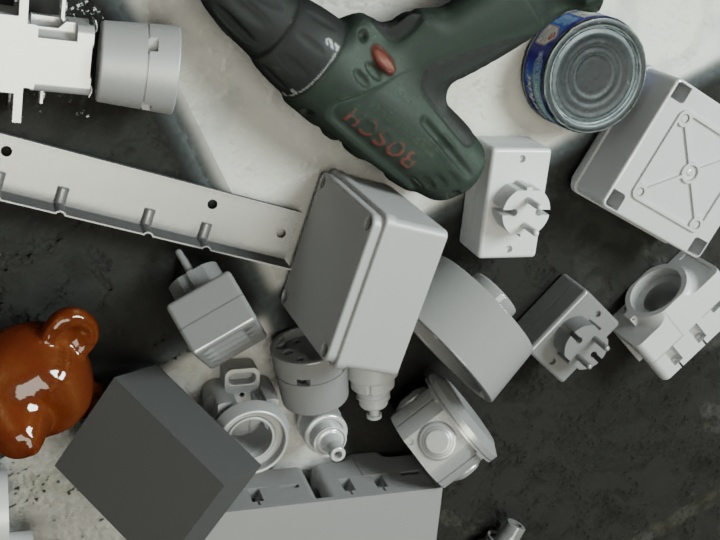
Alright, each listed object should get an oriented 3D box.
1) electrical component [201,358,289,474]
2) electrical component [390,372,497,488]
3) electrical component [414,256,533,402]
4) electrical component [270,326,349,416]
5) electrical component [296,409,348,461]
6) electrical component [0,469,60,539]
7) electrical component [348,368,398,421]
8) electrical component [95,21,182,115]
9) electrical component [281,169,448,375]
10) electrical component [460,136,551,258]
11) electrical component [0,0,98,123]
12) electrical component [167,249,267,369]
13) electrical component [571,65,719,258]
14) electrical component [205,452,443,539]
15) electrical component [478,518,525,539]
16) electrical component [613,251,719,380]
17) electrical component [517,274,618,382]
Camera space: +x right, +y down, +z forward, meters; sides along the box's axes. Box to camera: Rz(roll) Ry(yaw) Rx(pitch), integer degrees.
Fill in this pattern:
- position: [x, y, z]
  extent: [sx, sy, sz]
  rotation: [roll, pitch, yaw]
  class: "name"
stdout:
- position: [-0.084, 0.112, 0.781]
  extent: [0.058, 0.057, 0.078]
  rotation: [-3, 112, -18]
  class: "electrical component"
- position: [0.064, 0.123, 0.826]
  extent: [0.051, 0.080, 0.080]
  rotation: [-38, 118, 5]
  class: "electrical component"
- position: [0.078, 0.037, 0.782]
  extent: [0.060, 0.108, 0.108]
  rotation: [-44, 118, -5]
  class: "electrical component"
- position: [-0.035, 0.073, 0.785]
  extent: [0.055, 0.055, 0.047]
  rotation: [-14, 118, -14]
  class: "electrical component"
- position: [-0.025, 0.122, 0.803]
  extent: [0.035, 0.061, 0.035]
  rotation: [-7, 113, -17]
  class: "electrical component"
- position: [-0.250, 0.205, 0.763]
  extent: [0.074, 0.052, 0.138]
  rotation: [-1, 111, -19]
  class: "electrical component"
- position: [0.009, 0.077, 0.809]
  extent: [0.040, 0.040, 0.078]
  rotation: [-10, 115, -15]
  class: "electrical component"
- position: [-0.138, -0.127, 0.667]
  extent: [0.047, 0.055, 0.055]
  rotation: [4, 110, -17]
  class: "electrical component"
- position: [0.000, 0.000, 0.736]
  extent: [0.056, 0.108, 0.108]
  rotation: [12, 107, -26]
  class: "electrical component"
- position: [0.112, -0.047, 0.775]
  extent: [0.047, 0.075, 0.083]
  rotation: [-2, 112, -19]
  class: "electrical component"
- position: [-0.194, -0.132, 0.652]
  extent: [0.064, 0.042, 0.081]
  rotation: [3, 110, -22]
  class: "electrical component"
- position: [-0.105, 0.020, 0.732]
  extent: [0.047, 0.083, 0.075]
  rotation: [-30, 80, -6]
  class: "electrical component"
- position: [0.235, -0.081, 0.816]
  extent: [0.109, 0.056, 0.108]
  rotation: [25, 101, -26]
  class: "electrical component"
- position: [-0.038, 0.207, 0.834]
  extent: [0.186, 0.060, 0.105]
  rotation: [-2, 112, -19]
  class: "electrical component"
- position: [0.118, 0.241, 0.913]
  extent: [0.043, 0.043, 0.062]
  rotation: [24, 100, -26]
  class: "electrical component"
- position: [0.253, 0.033, 0.872]
  extent: [0.089, 0.050, 0.055]
  rotation: [-44, 118, 2]
  class: "electrical component"
- position: [0.167, 0.052, 0.834]
  extent: [0.065, 0.076, 0.047]
  rotation: [-47, 118, 3]
  class: "electrical component"
